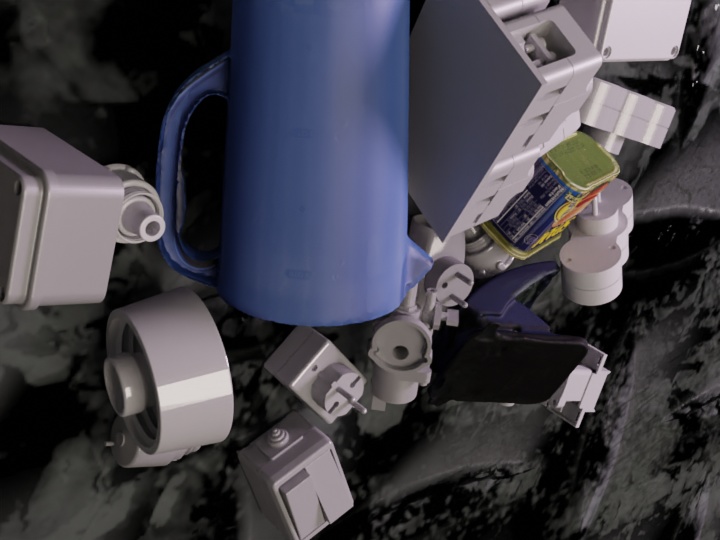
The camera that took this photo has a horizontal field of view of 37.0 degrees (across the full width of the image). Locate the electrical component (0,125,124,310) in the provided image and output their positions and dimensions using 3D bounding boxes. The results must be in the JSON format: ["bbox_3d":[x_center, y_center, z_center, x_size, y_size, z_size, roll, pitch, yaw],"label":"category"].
[{"bbox_3d":[-0.189,-0.033,0.602,0.057,0.113,0.078,-2,113,-43],"label":"electrical component"}]

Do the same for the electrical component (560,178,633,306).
[{"bbox_3d":[0.209,-0.041,0.946,0.138,0.052,0.073,-66,152,-45],"label":"electrical component"}]

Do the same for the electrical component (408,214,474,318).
[{"bbox_3d":[0.065,0.004,0.864,0.043,0.079,0.077,-1,113,-34],"label":"electrical component"}]

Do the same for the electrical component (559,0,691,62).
[{"bbox_3d":[0.222,-0.231,0.889,0.109,0.056,0.108,-10,118,-37],"label":"electrical component"}]

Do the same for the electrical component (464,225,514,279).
[{"bbox_3d":[0.099,-0.026,0.903,0.048,0.048,0.062,-47,126,-11],"label":"electrical component"}]

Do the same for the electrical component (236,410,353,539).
[{"bbox_3d":[-0.051,0.165,0.864,0.062,0.061,0.096,-34,131,-22],"label":"electrical component"}]

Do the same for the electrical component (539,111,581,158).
[{"bbox_3d":[0.129,-0.133,0.833,0.061,0.096,0.061,-36,131,-26],"label":"electrical component"}]

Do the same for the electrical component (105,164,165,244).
[{"bbox_3d":[-0.144,-0.036,0.674,0.048,0.062,0.048,-19,123,-32],"label":"electrical component"}]

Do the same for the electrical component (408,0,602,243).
[{"bbox_3d":[0.081,-0.116,0.730,0.060,0.105,0.186,-23,160,-26],"label":"electrical component"}]

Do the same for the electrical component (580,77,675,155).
[{"bbox_3d":[0.217,-0.124,0.945,0.138,0.052,0.073,8,107,-43],"label":"electrical component"}]

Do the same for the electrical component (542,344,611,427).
[{"bbox_3d":[0.208,0.111,1.072,0.064,0.042,0.081,7,107,-39],"label":"electrical component"}]

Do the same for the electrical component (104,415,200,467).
[{"bbox_3d":[-0.142,0.121,0.775,0.078,0.040,0.040,6,108,-43],"label":"electrical component"}]

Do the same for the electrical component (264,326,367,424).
[{"bbox_3d":[-0.023,0.088,0.835,0.047,0.077,0.065,-49,135,-9],"label":"electrical component"}]

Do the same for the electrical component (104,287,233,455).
[{"bbox_3d":[-0.134,0.070,0.712,0.060,0.108,0.108,-13,121,-29],"label":"electrical component"}]

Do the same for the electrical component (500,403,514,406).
[{"bbox_3d":[0.143,0.098,1.008,0.048,0.048,0.062,-14,127,-35],"label":"electrical component"}]
